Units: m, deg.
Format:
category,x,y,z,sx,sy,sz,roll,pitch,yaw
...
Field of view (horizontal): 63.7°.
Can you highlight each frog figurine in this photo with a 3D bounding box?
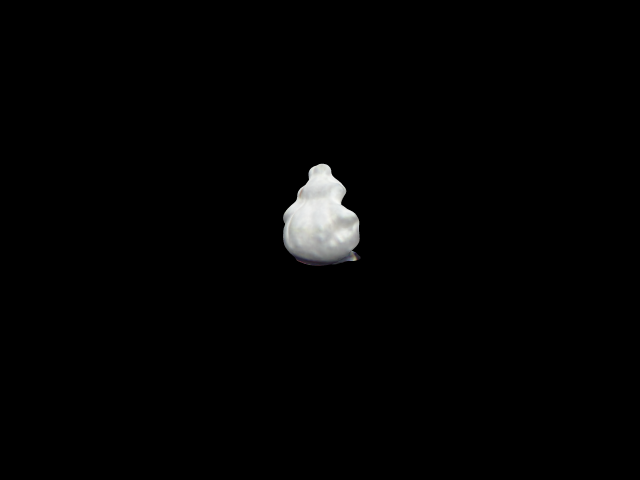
category,x,y,z,sx,sy,sz,roll,pitch,yaw
frog figurine,0.003,-0.043,0.850,0.138,0.157,0.124,15,22,42
